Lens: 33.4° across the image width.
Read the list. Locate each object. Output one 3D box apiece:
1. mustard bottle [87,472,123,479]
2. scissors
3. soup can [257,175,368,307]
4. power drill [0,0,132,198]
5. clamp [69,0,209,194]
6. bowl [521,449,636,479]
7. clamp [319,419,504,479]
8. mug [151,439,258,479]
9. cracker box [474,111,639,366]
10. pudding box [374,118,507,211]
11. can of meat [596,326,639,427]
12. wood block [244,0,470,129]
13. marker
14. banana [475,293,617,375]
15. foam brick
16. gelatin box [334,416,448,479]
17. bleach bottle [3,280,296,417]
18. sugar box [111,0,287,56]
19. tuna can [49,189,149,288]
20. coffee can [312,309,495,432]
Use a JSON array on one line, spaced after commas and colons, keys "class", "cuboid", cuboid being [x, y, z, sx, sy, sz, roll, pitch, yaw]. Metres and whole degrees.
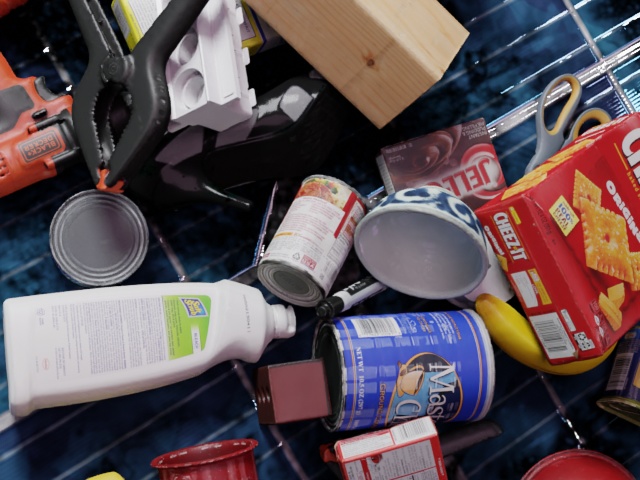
[{"class": "mustard bottle", "cuboid": [-0.155, 0.235, 0.835, 0.058, 0.192, 0.096, -13, 85, -17]}, {"class": "scissors", "cuboid": [0.237, -0.069, 1.081, 0.096, 0.016, 0.202, 21, 82, -16]}, {"class": "soup can", "cuboid": [-0.006, 0.001, 0.966, 0.068, 0.069, 0.102, 32, 61, -8]}, {"class": "power drill", "cuboid": [-0.253, -0.148, 0.941, 0.184, 0.057, 0.187, -27, 89, -18]}, {"class": "clamp", "cuboid": [-0.170, -0.146, 0.898, 0.165, 0.036, 0.210, 15, 93, 27]}, {"class": "bowl", "cuboid": [0.258, 0.281, 1.010, 0.162, 0.055, 0.162, 2, 80, -14]}, {"class": "clamp", "cuboid": [0.083, 0.222, 0.981, 0.171, 0.039, 0.120, 4, 81, -7]}, {"class": "mug", "cuboid": [-0.096, 0.221, 0.898, 0.093, 0.117, 0.081, -10, 89, 22]}, {"class": "cracker box", "cuboid": [0.262, -0.006, 1.005, 0.213, 0.072, 0.164, -32, 98, -37]}, {"class": "pudding box", "cuboid": [0.119, -0.059, 1.032, 0.113, 0.039, 0.090, -18, 87, -11]}, {"class": "can of meat", "cuboid": [0.334, 0.141, 1.052, 0.102, 0.057, 0.084, 25, 73, -11]}, {"class": "wood block", "cuboid": [0.020, -0.212, 0.952, 0.206, 0.091, 0.090, 43, 45, -10]}, {"class": "marker", "cuboid": [0.030, 0.050, 0.965, 0.120, 0.020, 0.020, -22, 86, -59]}, {"class": "banana", "cuboid": [0.219, 0.093, 1.020, 0.197, 0.037, 0.069, 8, 79, -34]}, {"class": "foam brick", "cuboid": [-0.026, 0.135, 0.946, 0.051, 0.078, 0.053, -7, 81, -15]}, {"class": "gelatin box", "cuboid": [0.064, 0.200, 0.932, 0.089, 0.030, 0.073, -16, 120, -1]}, {"class": "bleach bottle", "cuboid": [-0.143, 0.089, 0.930, 0.250, 0.068, 0.102, -4, 79, -18]}, {"class": "sugar box", "cuboid": [-0.096, -0.213, 1.000, 0.176, 0.048, 0.093, -22, 88, -21]}, {"class": "tuna can", "cuboid": [-0.196, 0.000, 0.945, 0.086, 0.034, 0.086, 2, 80, -15]}, {"class": "coffee can", "cuboid": [0.073, 0.117, 0.961, 0.140, 0.103, 0.103, -2, 82, -15]}]
